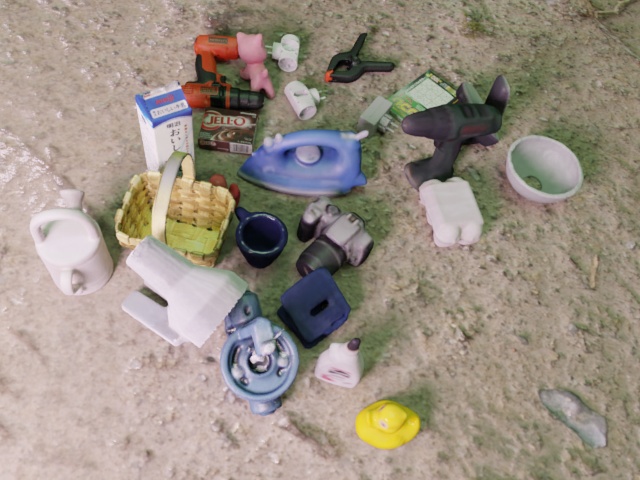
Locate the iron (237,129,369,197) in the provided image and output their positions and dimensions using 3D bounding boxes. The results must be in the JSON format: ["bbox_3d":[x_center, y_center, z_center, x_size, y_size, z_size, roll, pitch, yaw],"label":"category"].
[{"bbox_3d":[-0.030,-0.168,1.117,0.258,0.141,0.118,-2,60,-11],"label":"iron"}]

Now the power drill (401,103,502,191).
[{"bbox_3d":[0.241,-0.190,1.138,0.230,0.208,0.075,-18,64,-19],"label":"power drill"}]

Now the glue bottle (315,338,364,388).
[{"bbox_3d":[0.039,0.188,0.904,0.078,0.173,0.037,14,59,-1],"label":"glue bottle"}]

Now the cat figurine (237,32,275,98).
[{"bbox_3d":[-0.138,-0.388,1.240,0.067,0.118,0.127,-16,64,-18],"label":"cat figurine"}]

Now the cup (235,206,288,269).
[{"bbox_3d":[-0.115,0.001,1.031,0.092,0.095,0.117,-36,71,-26],"label":"cup"}]

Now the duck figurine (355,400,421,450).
[{"bbox_3d":[0.114,0.287,0.910,0.104,0.086,0.077,3,60,-8],"label":"duck figurine"}]

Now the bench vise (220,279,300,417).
[{"bbox_3d":[-0.110,0.149,0.873,0.122,0.220,0.207,-29,68,-23],"label":"bench vise"}]

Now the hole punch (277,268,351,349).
[{"bbox_3d":[-0.006,0.116,0.986,0.109,0.091,0.101,-35,71,-25],"label":"hole punch"}]

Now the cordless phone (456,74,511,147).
[{"bbox_3d":[0.359,-0.306,1.239,0.094,0.185,0.147,-9,62,-14],"label":"cordless phone"}]

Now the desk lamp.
[{"bbox_3d":[-0.218,0.088,0.894,0.203,0.213,0.118,31,60,9],"label":"desk lamp"}]

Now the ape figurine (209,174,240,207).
[{"bbox_3d":[-0.188,-0.088,1.072,0.078,0.092,0.076,4,60,-7],"label":"ape figurine"}]

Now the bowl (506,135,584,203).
[{"bbox_3d":[0.467,-0.139,1.226,0.167,0.075,0.167,4,60,-7],"label":"bowl"}]

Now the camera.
[{"bbox_3d":[0.010,0.004,1.048,0.143,0.101,0.137,39,61,13],"label":"camera"}]

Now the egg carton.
[{"bbox_3d":[0.262,-0.057,1.145,0.107,0.069,0.150,-7,62,-14],"label":"egg carton"}]

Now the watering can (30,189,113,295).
[{"bbox_3d":[-0.404,-0.002,0.925,0.101,0.194,0.172,-23,66,-21],"label":"watering can"}]
